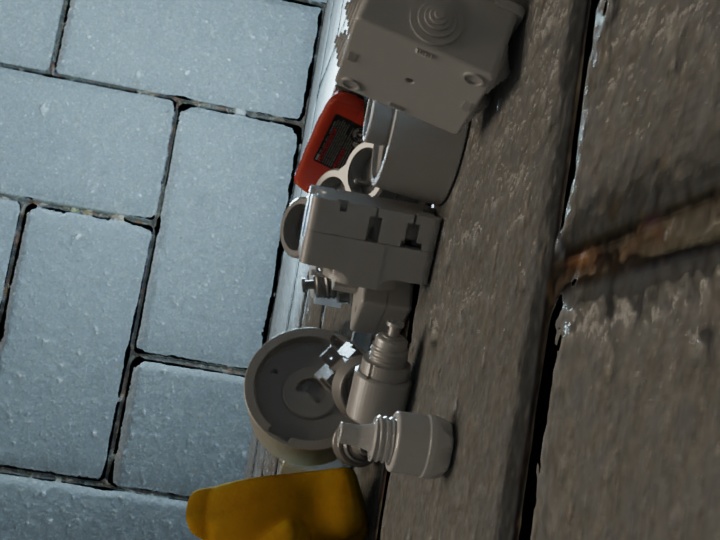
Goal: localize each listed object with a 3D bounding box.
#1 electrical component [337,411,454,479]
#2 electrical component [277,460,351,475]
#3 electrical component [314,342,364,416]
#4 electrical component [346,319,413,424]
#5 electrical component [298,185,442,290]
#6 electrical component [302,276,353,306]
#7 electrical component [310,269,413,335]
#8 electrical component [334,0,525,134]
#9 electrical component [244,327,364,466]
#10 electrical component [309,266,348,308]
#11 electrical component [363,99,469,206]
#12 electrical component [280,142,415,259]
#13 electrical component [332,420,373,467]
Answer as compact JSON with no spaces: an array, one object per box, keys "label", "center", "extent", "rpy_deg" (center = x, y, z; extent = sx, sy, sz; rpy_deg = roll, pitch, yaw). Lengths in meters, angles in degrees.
[{"label":"electrical component","center":[0.019,0.094,0.589],"extent":[0.035,0.061,0.035],"rpy_deg":[-170,90,-83]},{"label":"electrical component","center":[-0.035,0.152,0.968],"extent":[0.061,0.061,0.096],"rpy_deg":[110,176,-54]},{"label":"electrical component","center":[-0.001,0.084,0.796],"extent":[0.048,0.066,0.055],"rpy_deg":[-45,12,-8]},{"label":"electrical component","center":[0.016,0.072,0.729],"extent":[0.040,0.040,0.078],"rpy_deg":[-104,25,-73]},{"label":"electrical component","center":[0.005,-0.021,0.748],"extent":[0.050,0.089,0.055],"rpy_deg":[-107,28,-75]},{"label":"electrical component","center":[-0.009,0.010,0.891],"extent":[0.040,0.078,0.040],"rpy_deg":[176,90,-84]},{"label":"electrical component","center":[0.000,0.000,0.815],"extent":[0.047,0.076,0.083],"rpy_deg":[111,167,-57]},{"label":"electrical component","center":[0.036,-0.128,0.624],"extent":[0.099,0.100,0.048],"rpy_deg":[122,170,-72]},{"label":"electrical component","center":[-0.042,0.109,0.886],"extent":[0.060,0.108,0.108],"rpy_deg":[100,176,-58]},{"label":"electrical component","center":[-0.013,-0.005,0.983],"extent":[0.096,0.062,0.061],"rpy_deg":[-102,24,-72]},{"label":"electrical component","center":[0.035,-0.103,0.743],"extent":[0.108,0.060,0.108],"rpy_deg":[-170,90,-83]},{"label":"electrical component","center":[0.003,-0.051,0.882],"extent":[0.138,0.074,0.052],"rpy_deg":[-37,58,39]},{"label":"electrical component","center":[0.000,0.130,0.803],"extent":[0.061,0.035,0.035],"rpy_deg":[156,123,-78]}]
